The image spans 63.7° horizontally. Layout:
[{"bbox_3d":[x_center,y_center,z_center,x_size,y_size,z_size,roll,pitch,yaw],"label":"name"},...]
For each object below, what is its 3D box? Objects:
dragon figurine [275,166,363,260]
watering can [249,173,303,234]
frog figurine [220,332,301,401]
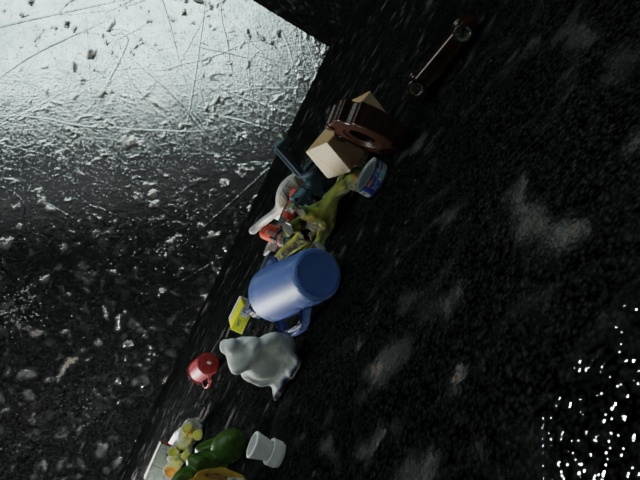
[{"bbox_3d":[0.004,-0.067,1.326,0.247,0.122,0.404,-51,8,-33],"label":"dragon figurine"},{"bbox_3d":[-0.111,-0.132,1.733,0.348,0.103,0.226,-48,13,0],"label":"watering can"},{"bbox_3d":[-0.128,0.232,1.038,0.134,0.159,0.126,-51,16,42],"label":"frog figurine"}]
